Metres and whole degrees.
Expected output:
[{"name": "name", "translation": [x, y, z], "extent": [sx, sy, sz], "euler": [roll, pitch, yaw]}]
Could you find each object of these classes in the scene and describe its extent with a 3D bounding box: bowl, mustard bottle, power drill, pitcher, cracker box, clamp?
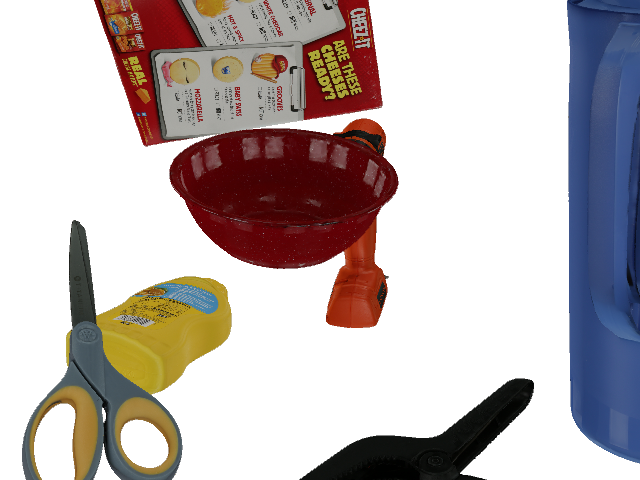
[{"name": "bowl", "translation": [-0.027, -0.025, 0.763], "extent": [0.162, 0.055, 0.162], "euler": [2, 28, -1]}, {"name": "mustard bottle", "translation": [-0.133, 0.074, 0.944], "extent": [0.096, 0.058, 0.191], "euler": [9, 19, 21]}, {"name": "power drill", "translation": [0.034, -0.013, 1.041], "extent": [0.057, 0.188, 0.184], "euler": [4, 21, 10]}, {"name": "pitcher", "translation": [0.184, -0.006, 0.546], "extent": [0.149, 0.243, 0.145], "euler": [-4, 18, -7]}, {"name": "cracker box", "translation": [-0.065, -0.176, 0.893], "extent": [0.213, 0.164, 0.072], "euler": [-10, 44, 3]}, {"name": "clamp", "translation": [0.079, 0.154, 0.713], "extent": [0.210, 0.036, 0.164], "euler": [-5, 28, -4]}]

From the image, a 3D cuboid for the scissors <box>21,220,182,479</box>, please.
[{"name": "scissors", "translation": [-0.121, 0.070, 0.635], "extent": [0.096, 0.201, 0.016], "euler": [14, -45, -9]}]
